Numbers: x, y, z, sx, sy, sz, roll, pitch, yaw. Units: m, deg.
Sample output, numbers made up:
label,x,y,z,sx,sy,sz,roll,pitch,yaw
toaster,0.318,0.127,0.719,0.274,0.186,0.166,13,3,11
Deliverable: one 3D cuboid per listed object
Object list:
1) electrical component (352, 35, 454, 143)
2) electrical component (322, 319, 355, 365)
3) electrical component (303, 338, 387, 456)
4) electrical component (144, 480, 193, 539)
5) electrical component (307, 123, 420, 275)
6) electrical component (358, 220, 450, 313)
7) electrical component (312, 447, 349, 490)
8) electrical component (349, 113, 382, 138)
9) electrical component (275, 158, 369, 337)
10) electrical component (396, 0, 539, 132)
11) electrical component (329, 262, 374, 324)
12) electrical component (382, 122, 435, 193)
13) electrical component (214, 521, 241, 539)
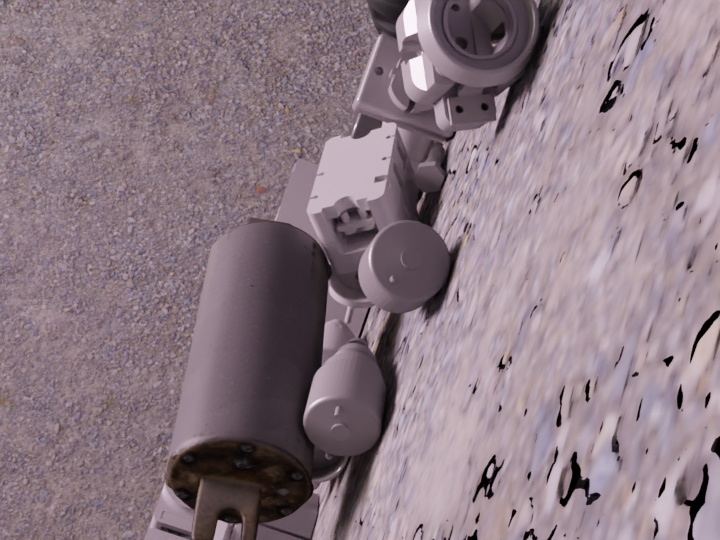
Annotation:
label,x,y,z,sx,sy,sz,roll,pitch,yaw
electrical component,0.036,-0.117,0.679,0.077,0.066,0.047,-169,99,-85
electrical component,-0.020,0.057,0.755,0.078,0.040,0.040,-81,11,-66
electrical component,-0.006,0.063,0.570,0.078,0.040,0.040,-78,9,-57
electrical component,-0.148,0.258,1.007,0.060,0.105,0.186,118,170,-60
electrical component,0.005,-0.042,0.678,0.089,0.050,0.055,-79,-29,-52
electrical component,0.019,0.002,0.541,0.078,0.040,0.040,126,163,-74
electrical component,-0.034,0.110,0.671,0.077,0.043,0.079,-87,20,-73
electrical component,0.021,-0.110,0.879,0.045,0.055,0.045,-160,90,-85
electrical component,-0.033,0.002,0.837,0.062,0.089,0.150,141,148,-81
electrical component,0.051,-0.110,0.508,0.057,0.058,0.078,155,108,-79
electrical component,0.000,0.000,0.751,0.077,0.043,0.079,-78,2,-59
electrical component,0.030,-0.080,0.754,0.044,0.044,0.065,177,108,-85
electrical component,-0.090,0.216,0.812,0.058,0.057,0.078,127,162,-75
